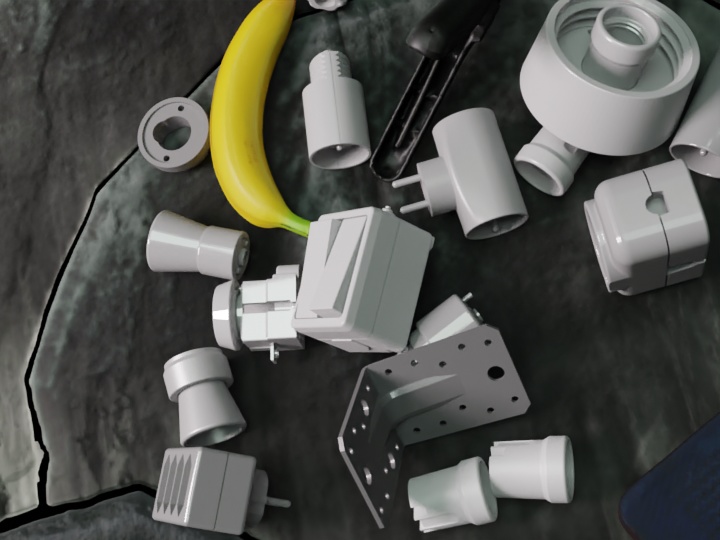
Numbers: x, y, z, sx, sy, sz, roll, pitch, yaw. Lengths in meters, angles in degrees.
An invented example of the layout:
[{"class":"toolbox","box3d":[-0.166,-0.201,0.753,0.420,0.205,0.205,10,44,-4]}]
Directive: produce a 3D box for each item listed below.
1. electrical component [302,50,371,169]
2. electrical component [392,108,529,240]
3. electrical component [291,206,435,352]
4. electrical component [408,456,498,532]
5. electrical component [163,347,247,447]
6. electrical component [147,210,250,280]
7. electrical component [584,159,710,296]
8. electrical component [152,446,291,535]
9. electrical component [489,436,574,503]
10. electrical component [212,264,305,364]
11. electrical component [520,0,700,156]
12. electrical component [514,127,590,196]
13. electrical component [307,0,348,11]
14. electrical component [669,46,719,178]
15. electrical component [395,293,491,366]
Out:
[{"class":"electrical component","box3d":[-0.018,-0.116,0.755,0.043,0.043,0.081,-10,72,11]},{"class":"electrical component","box3d":[0.062,-0.058,0.712,0.079,0.043,0.077,-16,75,0]},{"class":"electrical component","box3d":[0.000,0.000,0.693,0.062,0.061,0.096,-5,66,53]},{"class":"electrical component","box3d":[0.057,0.140,0.663,0.046,0.040,0.040,-17,70,14]},{"class":"electrical component","box3d":[-0.104,0.085,0.716,0.045,0.045,0.055,-22,69,7]},{"class":"electrical component","box3d":[-0.110,-0.015,0.750,0.065,0.044,0.044,11,77,12]},{"class":"electrical component","box3d":[0.172,-0.022,0.651,0.059,0.095,0.053,-16,71,9]},{"class":"electrical component","box3d":[-0.082,0.143,0.684,0.076,0.083,0.047,15,75,-21]},{"class":"electrical component","box3d":[0.105,0.122,0.656,0.046,0.040,0.040,-4,73,18]},{"class":"electrical component","box3d":[-0.068,0.030,0.724,0.055,0.048,0.066,-3,73,5]},{"class":"electrical component","box3d":[0.162,-0.133,0.683,0.108,0.060,0.108,4,55,-6]},{"class":"electrical component","box3d":[0.131,-0.078,0.709,0.040,0.040,0.046,34,79,21]},{"class":"electrical component","box3d":[-0.022,-0.225,0.793,0.035,0.035,0.061,2,72,15]},{"class":"electrical component","box3d":[0.249,-0.095,0.681,0.079,0.043,0.077,25,81,18]},{"class":"electrical component","box3d":[0.048,0.050,0.691,0.078,0.040,0.040,-37,69,2]}]
